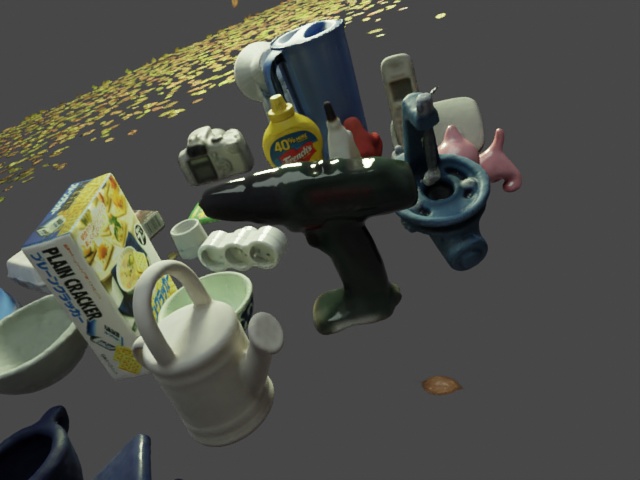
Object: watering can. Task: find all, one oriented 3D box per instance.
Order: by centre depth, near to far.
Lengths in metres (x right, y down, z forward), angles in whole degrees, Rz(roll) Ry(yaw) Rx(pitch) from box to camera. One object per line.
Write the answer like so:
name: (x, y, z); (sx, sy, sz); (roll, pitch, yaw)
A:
watering can: (-0.117, 0.103, 0.571); (0.172, 0.194, 0.101); (-17, 31, 6)

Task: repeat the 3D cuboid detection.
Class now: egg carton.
egg carton: (-0.473, 0.044, 1.004); (0.149, 0.069, 0.107); (6, 39, 37)

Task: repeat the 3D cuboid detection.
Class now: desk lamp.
desk lamp: (-0.086, -0.295, 1.175); (0.118, 0.214, 0.202); (-26, 31, -9)

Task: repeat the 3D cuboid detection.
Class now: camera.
camera: (-0.216, -0.196, 1.205); (0.143, 0.101, 0.137); (-13, 31, 12)

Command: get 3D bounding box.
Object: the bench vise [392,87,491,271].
bench vise: (0.119, -0.087, 0.711); (0.122, 0.220, 0.206); (-31, 32, -18)

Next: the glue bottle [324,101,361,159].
glue bottle: (0.036, -0.133, 0.880); (0.037, 0.173, 0.078); (-6, 33, 23)

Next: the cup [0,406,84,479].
cup: (-0.261, 0.230, 0.552); (0.091, 0.095, 0.117); (-13, 31, 13)

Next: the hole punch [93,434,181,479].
hole punch: (-0.170, 0.240, 0.487); (0.101, 0.091, 0.108); (-24, 30, -6)

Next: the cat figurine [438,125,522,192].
cat figurine: (0.208, -0.108, 0.792); (0.128, 0.118, 0.067); (-28, 31, -12)

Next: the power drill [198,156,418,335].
power drill: (0.006, 0.002, 0.646); (0.229, 0.209, 0.075); (-17, 31, 5)

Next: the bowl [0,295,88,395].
bowl: (-0.376, 0.150, 0.771); (0.167, 0.075, 0.167); (-15, 31, 9)

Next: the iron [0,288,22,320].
iron: (-0.545, 0.109, 0.873); (0.118, 0.142, 0.257); (-22, 30, -3)

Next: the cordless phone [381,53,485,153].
cordless phone: (0.176, -0.212, 0.911); (0.147, 0.185, 0.094); (-14, 31, 12)

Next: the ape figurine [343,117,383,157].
ape figurine: (0.067, -0.175, 1.010); (0.077, 0.092, 0.076); (-13, 31, 13)
